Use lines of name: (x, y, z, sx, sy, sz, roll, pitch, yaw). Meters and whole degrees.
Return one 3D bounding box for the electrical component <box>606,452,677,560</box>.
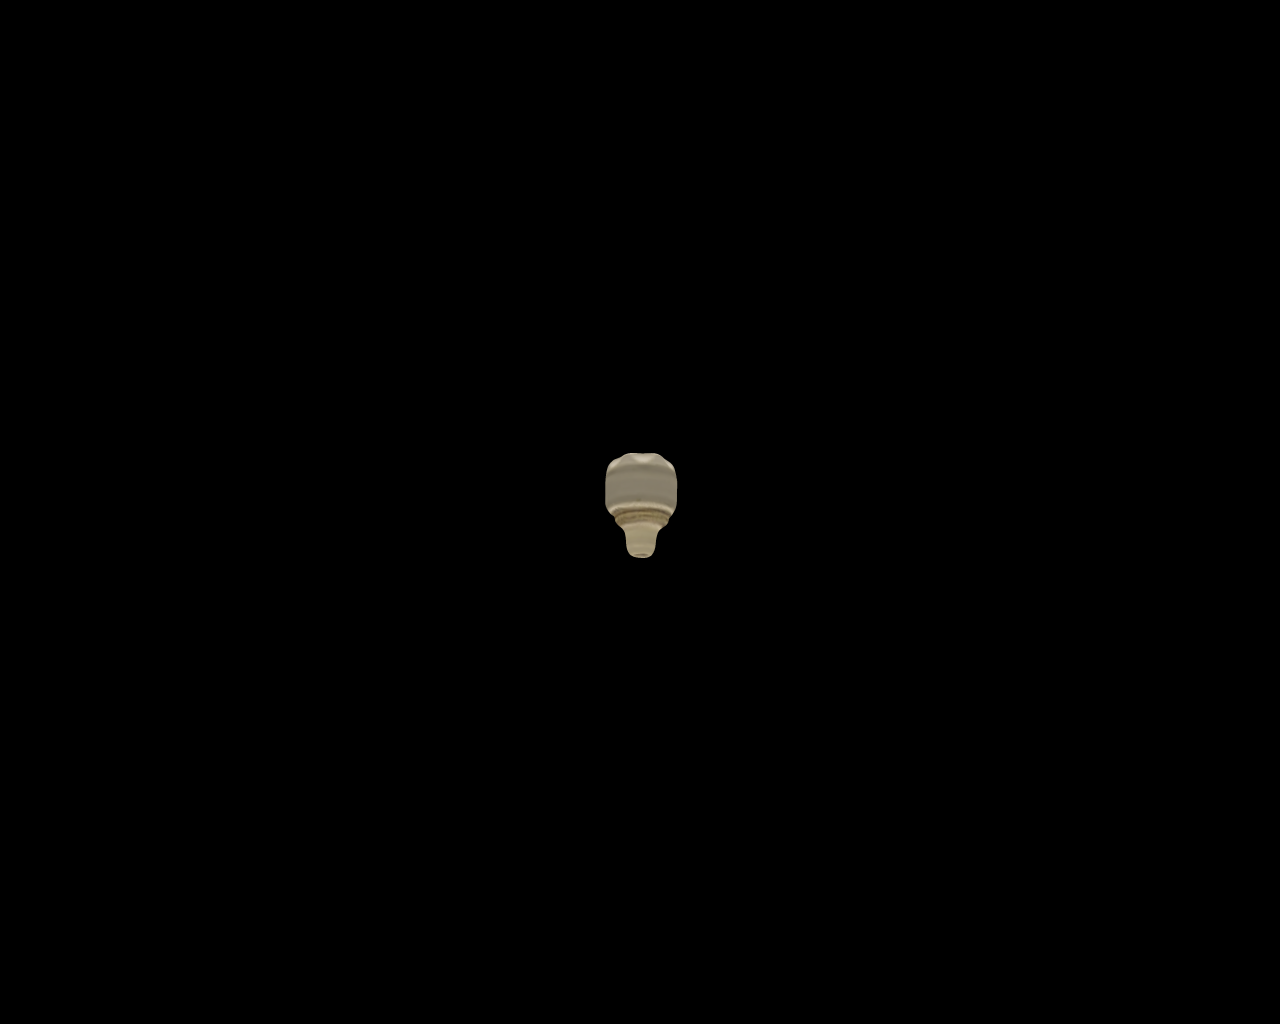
electrical component: (0.001, -0.003, 0.650, 0.043, 0.062, 0.043, 0, -16, 0)
